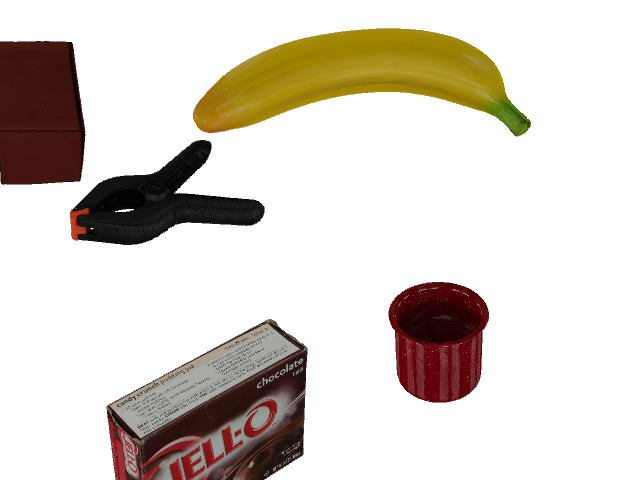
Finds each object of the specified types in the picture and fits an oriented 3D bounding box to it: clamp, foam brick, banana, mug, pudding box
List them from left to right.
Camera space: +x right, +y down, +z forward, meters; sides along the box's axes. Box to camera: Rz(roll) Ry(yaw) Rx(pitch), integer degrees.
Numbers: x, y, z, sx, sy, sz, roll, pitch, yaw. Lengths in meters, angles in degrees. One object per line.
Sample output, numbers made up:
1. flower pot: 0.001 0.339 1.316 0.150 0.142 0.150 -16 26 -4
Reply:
1. foam brick: -0.180 -0.081 0.675 0.051 0.078 0.053 -4 -35 -18
2. clamp: -0.149 -0.043 0.977 0.171 0.039 0.120 -10 38 -22
3. pudding box: -0.060 0.106 0.593 0.113 0.090 0.039 -29 49 -33
4. banana: 0.024 -0.094 0.622 0.197 0.069 0.037 -2 -41 -9
5. mug: 0.115 0.092 1.024 0.093 0.081 0.117 5 38 14
